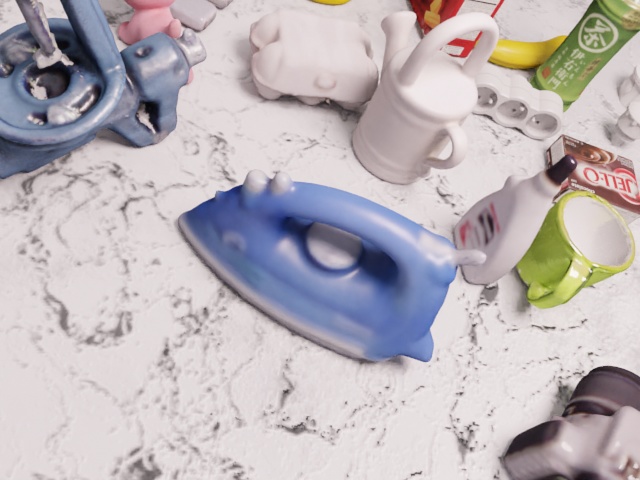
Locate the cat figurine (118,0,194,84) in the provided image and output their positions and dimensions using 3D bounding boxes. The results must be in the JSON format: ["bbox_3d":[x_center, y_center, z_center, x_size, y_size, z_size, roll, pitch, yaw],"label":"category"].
[{"bbox_3d":[-0.171,-0.244,0.591,0.067,0.117,0.127,-17,66,-28],"label":"cat figurine"}]

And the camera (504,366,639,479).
[{"bbox_3d":[0.259,0.183,0.493,0.143,0.100,0.137,41,55,8],"label":"camera"}]

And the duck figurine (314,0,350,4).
[{"bbox_3d":[0.018,-0.370,0.760,0.105,0.086,0.077,-15,65,-27],"label":"duck figurine"}]

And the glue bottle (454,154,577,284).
[{"bbox_3d":[0.188,-0.026,0.553,0.037,0.173,0.078,1,59,-19],"label":"glue bottle"}]

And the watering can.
[{"bbox_3d":[0.106,-0.159,0.593,0.101,0.194,0.172,-35,75,-33],"label":"watering can"}]

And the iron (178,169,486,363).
[{"bbox_3d":[0.004,0.002,0.487,0.258,0.141,0.119,24,54,-5],"label":"iron"}]

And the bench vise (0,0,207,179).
[{"bbox_3d":[-0.194,-0.161,0.468,0.121,0.219,0.208,37,54,5],"label":"bench vise"}]

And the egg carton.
[{"bbox_3d":[-0.006,-0.204,0.657,0.150,0.069,0.107,2,59,-19],"label":"egg carton"}]

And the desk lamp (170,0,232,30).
[{"bbox_3d":[-0.179,-0.376,0.612,0.203,0.213,0.118,26,54,-3],"label":"desk lamp"}]
